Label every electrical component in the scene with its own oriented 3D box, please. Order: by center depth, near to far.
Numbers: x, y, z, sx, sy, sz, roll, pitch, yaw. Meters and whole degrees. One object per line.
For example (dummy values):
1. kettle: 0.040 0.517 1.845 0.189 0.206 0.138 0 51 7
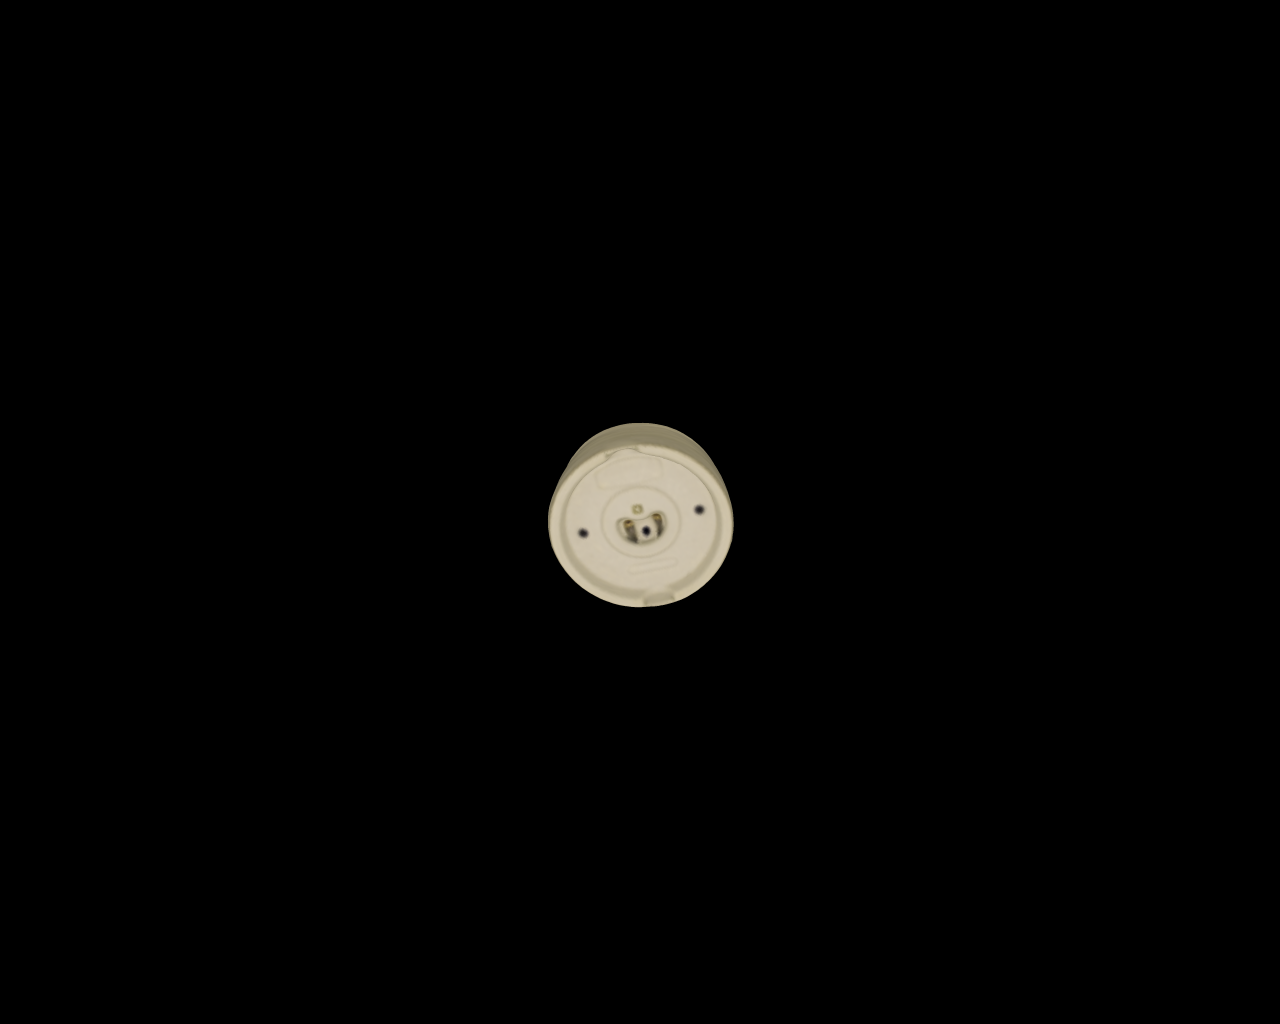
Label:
1. electrical component: 0.001 -0.003 0.650 0.108 0.108 0.060 0 25 0
